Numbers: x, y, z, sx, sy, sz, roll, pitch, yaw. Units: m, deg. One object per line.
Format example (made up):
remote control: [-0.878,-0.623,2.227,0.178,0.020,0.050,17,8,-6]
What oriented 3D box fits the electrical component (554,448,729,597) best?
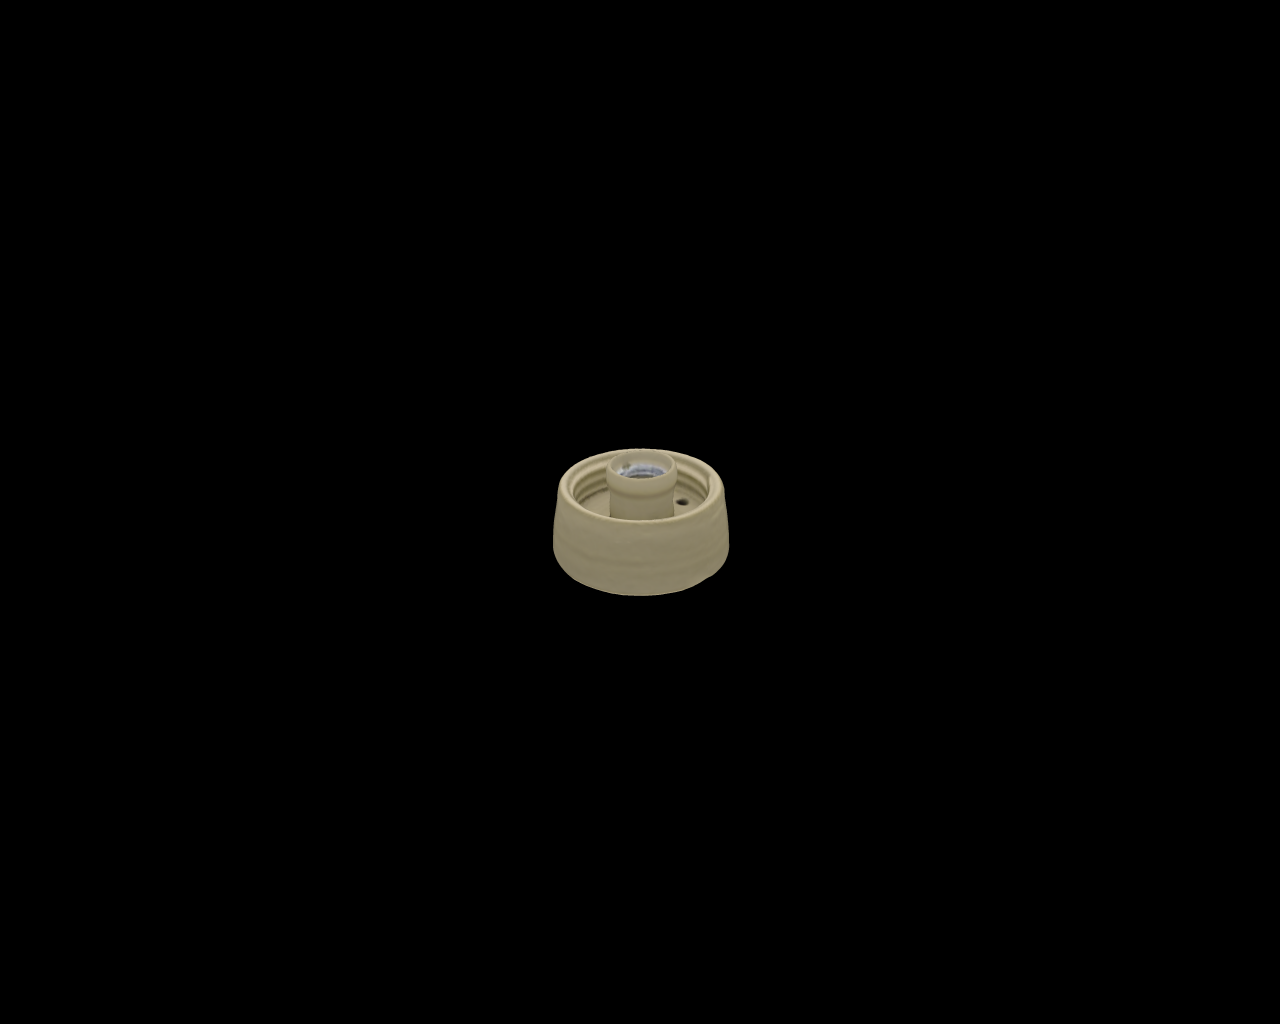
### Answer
electrical component: [0.001,-0.003,0.650,0.108,0.060,0.108,0,28,0]
